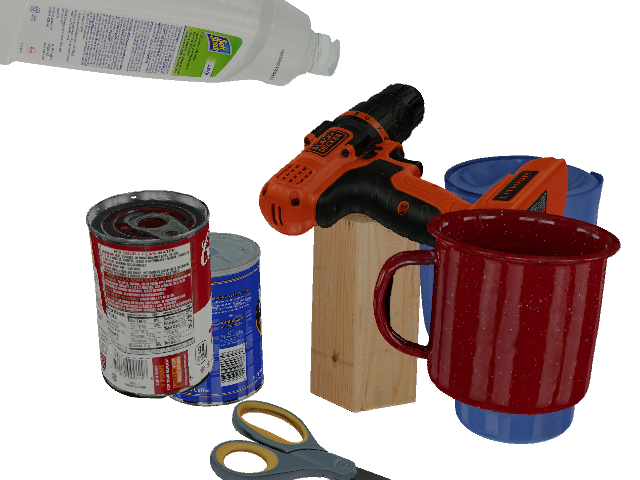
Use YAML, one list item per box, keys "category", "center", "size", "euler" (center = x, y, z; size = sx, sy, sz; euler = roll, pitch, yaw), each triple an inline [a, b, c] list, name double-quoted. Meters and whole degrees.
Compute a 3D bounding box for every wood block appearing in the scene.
- category: "wood block"
  center: [0.049, 0.074, 1.187]
  size: [0.090, 0.206, 0.091]
  euler: [-4, 10, -34]

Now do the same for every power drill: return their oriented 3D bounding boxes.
- category: "power drill"
  center: [0.076, -0.046, 0.765]
  size: [0.188, 0.057, 0.184]
  euler: [19, 45, 32]

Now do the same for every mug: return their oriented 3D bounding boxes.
- category: "mug"
  center: [0.084, 0.034, 0.529]
  size: [0.117, 0.081, 0.093]
  euler: [2, 16, -4]

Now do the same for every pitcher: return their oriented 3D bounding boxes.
- category: "pitcher"
  center: [0.166, 0.054, 0.942]
  size: [0.149, 0.243, 0.145]
  euler: [2, 19, 10]

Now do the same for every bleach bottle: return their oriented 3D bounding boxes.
- category: "bleach bottle"
  center: [-0.111, -0.155, 0.790]
  size: [0.250, 0.068, 0.103]
  euler: [9, -28, -15]

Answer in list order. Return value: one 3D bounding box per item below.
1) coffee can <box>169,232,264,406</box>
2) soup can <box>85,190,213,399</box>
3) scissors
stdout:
- category: "coffee can"
  center: [-0.107, 0.075, 1.037]
  size: [0.103, 0.140, 0.103]
  euler: [-1, 21, 0]
- category: "soup can"
  center: [-0.096, 0.031, 0.612]
  size: [0.068, 0.102, 0.068]
  euler: [0, 25, 0]
- category: "scissors"
  center: [-0.001, 0.184, 0.820]
  size: [0.202, 0.016, 0.096]
  euler: [27, 40, 31]
